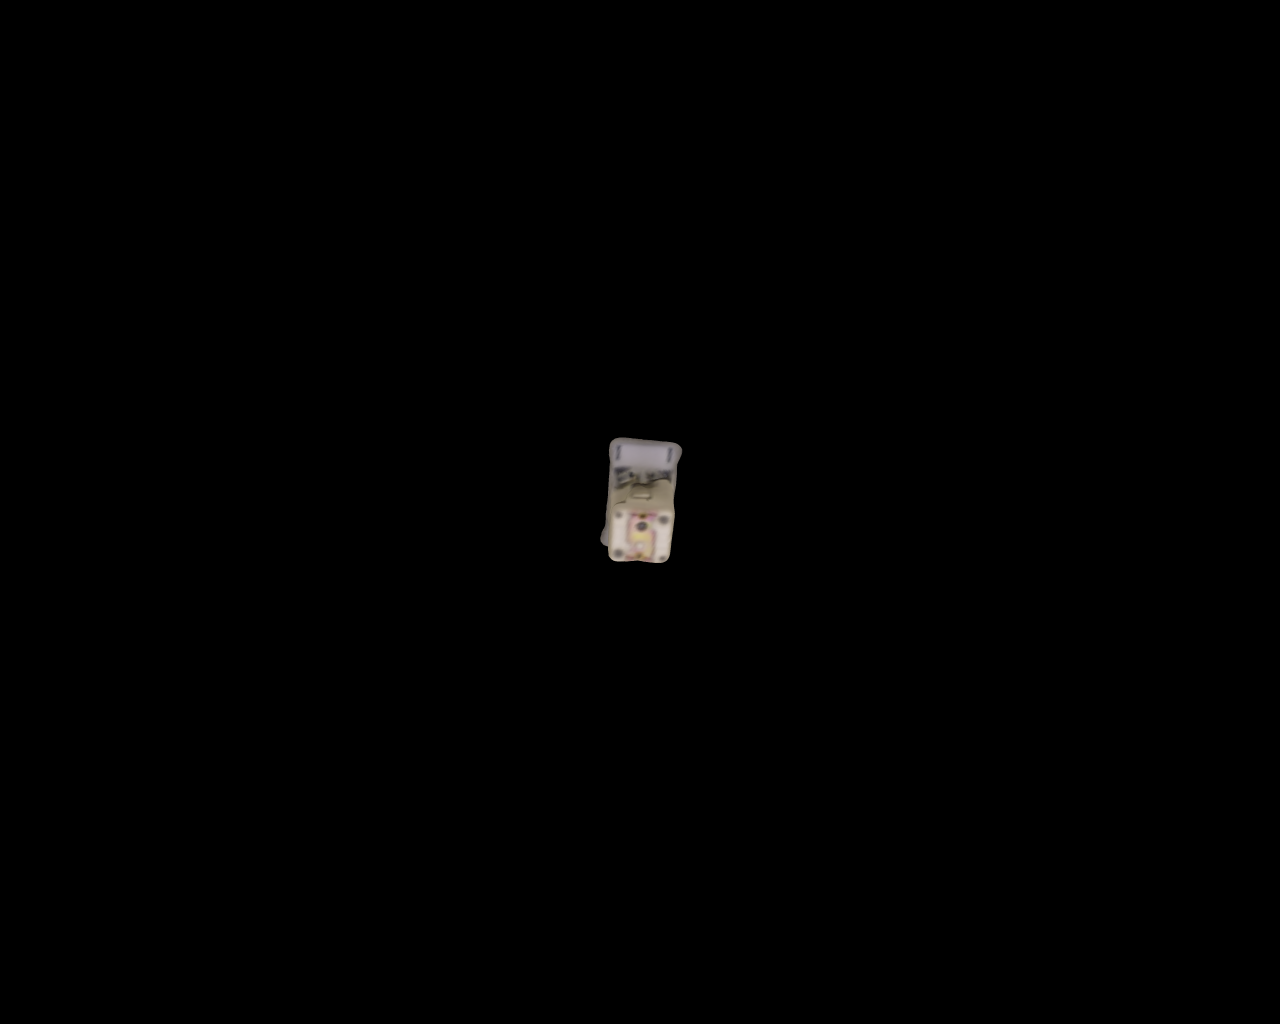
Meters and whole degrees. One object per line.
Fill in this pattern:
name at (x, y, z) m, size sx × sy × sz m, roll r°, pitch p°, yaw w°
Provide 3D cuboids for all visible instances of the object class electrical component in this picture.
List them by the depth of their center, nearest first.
electrical component at (0.001, -0.003, 0.650) m, size 0.042 × 0.080 × 0.064 m, roll 3°, pitch 36°, yaw -2°
